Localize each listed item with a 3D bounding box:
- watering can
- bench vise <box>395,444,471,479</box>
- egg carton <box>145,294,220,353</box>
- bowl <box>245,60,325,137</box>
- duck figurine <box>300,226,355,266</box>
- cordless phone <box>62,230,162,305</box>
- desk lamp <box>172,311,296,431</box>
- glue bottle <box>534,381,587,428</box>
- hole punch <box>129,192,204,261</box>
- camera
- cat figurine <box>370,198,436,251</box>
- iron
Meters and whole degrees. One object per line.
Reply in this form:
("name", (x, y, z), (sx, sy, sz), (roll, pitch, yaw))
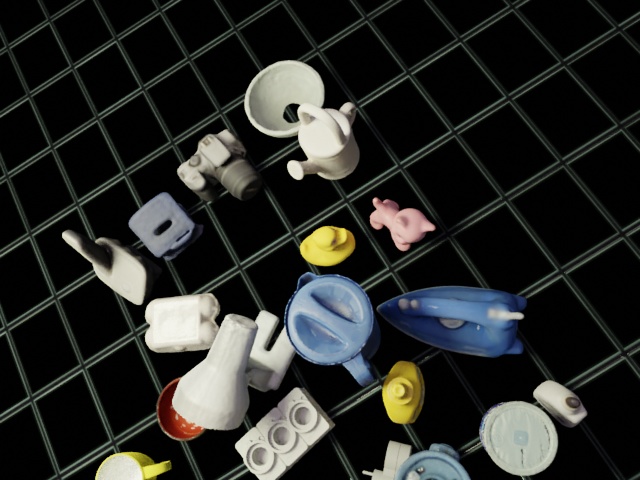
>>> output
("watering can", (0.009, -0.187, 1.070), (0.100, 0.194, 0.173), (12, 77, 16))
("bench vise", (0.168, 0.416, 0.849), (0.121, 0.220, 0.207), (0, 74, 12))
("egg carton", (-0.262, 0.160, 1.095), (0.150, 0.069, 0.107), (-8, 73, 10))
("bowl", (-0.065, -0.276, 1.175), (0.167, 0.075, 0.167), (-3, 74, 11))
("duck figurine", (0.010, 0.004, 1.072), (0.104, 0.086, 0.077), (-14, 72, 8))
("cordless phone", (-0.403, 0.047, 1.097), (0.147, 0.185, 0.094), (28, 82, 18))
("desk lamp", (-0.138, 0.212, 0.977), (0.117, 0.214, 0.203), (23, 80, 18))
("glue bottle", (0.374, 0.251, 0.876), (0.037, 0.173, 0.078), (-42, 70, -1))
("hole punch", (-0.307, -0.027, 1.147), (0.108, 0.091, 0.101), (-41, 70, -1))
("camera", (-0.194, -0.136, 1.149), (0.143, 0.101, 0.136), (-44, 70, -2))
("cat figurine", (0.146, -0.034, 1.037), (0.127, 0.118, 0.067), (40, 86, 19))
("iron", (0.215, 0.124, 0.964), (0.257, 0.142, 0.119), (5, 75, 14))
